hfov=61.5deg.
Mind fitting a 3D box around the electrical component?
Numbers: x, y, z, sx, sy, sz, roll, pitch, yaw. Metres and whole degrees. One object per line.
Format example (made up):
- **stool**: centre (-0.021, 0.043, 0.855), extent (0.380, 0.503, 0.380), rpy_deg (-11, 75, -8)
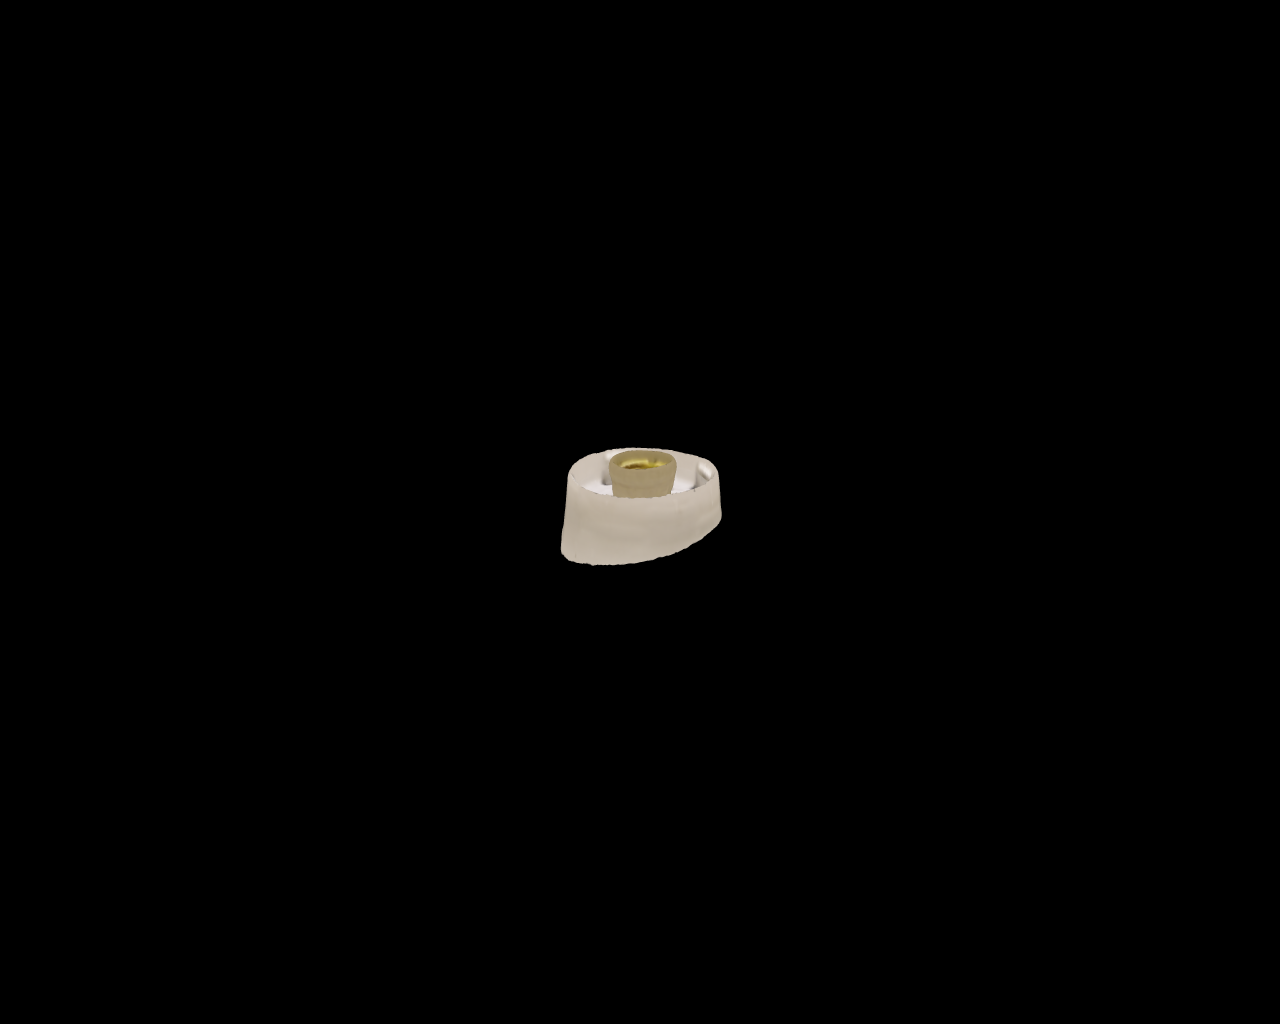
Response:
- **electrical component**: centre (0.001, -0.003, 0.650), extent (0.099, 0.064, 0.099), rpy_deg (0, 22, 0)
